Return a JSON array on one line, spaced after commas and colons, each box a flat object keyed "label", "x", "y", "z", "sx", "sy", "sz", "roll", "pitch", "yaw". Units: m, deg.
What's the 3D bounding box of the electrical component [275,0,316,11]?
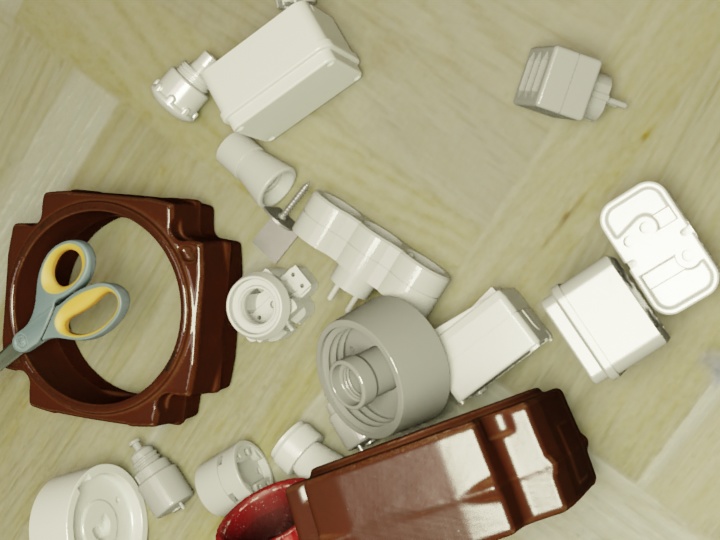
[{"label": "electrical component", "x": -0.058, "y": -0.249, "z": 0.921, "sx": 0.040, "sy": 0.040, "sz": 0.046, "roll": -8, "pitch": 94, "yaw": 20}]

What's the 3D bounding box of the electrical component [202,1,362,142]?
[{"label": "electrical component", "x": -0.064, "y": -0.163, "z": 0.903, "sx": 0.113, "sy": 0.078, "sz": 0.057, "roll": -33, "pitch": 77, "yaw": 17}]

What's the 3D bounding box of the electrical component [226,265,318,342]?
[{"label": "electrical component", "x": -0.079, "y": 0.030, "z": 0.923, "sx": 0.078, "sy": 0.057, "sz": 0.058, "roll": -43, "pitch": 77, "yaw": 15}]

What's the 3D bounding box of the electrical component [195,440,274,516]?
[{"label": "electrical component", "x": -0.111, "y": 0.183, "z": 0.939, "sx": 0.047, "sy": 0.055, "sz": 0.055, "roll": -29, "pitch": 81, "yaw": 21}]

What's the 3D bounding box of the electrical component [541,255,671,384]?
[{"label": "electrical component", "x": 0.184, "y": 0.037, "z": 0.799, "sx": 0.057, "sy": 0.113, "sz": 0.078, "roll": -35, "pitch": 79, "yaw": 14}]

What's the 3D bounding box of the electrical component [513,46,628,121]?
[{"label": "electrical component", "x": 0.169, "y": -0.138, "z": 0.831, "sx": 0.077, "sy": 0.065, "sz": 0.047, "roll": 17, "pitch": 97, "yaw": -10}]

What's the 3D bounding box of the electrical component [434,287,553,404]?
[{"label": "electrical component", "x": 0.095, "y": 0.060, "z": 0.858, "sx": 0.096, "sy": 0.062, "sz": 0.061, "roll": -40, "pitch": 78, "yaw": 16}]

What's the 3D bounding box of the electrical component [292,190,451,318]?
[{"label": "electrical component", "x": 0.000, "y": 0.000, "z": 0.896, "sx": 0.138, "sy": 0.052, "sz": 0.073, "roll": 35, "pitch": 102, "yaw": 16}]

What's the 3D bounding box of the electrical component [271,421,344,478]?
[{"label": "electrical component", "x": -0.042, "y": 0.162, "z": 0.918, "sx": 0.055, "sy": 0.045, "sz": 0.045, "roll": 40, "pitch": 103, "yaw": 15}]

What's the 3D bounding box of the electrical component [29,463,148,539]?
[{"label": "electrical component", "x": -0.248, "y": 0.231, "z": 0.963, "sx": 0.060, "sy": 0.108, "sz": 0.108, "roll": -12, "pitch": 87, "yaw": 26}]

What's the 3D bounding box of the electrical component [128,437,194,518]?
[{"label": "electrical component", "x": -0.184, "y": 0.187, "z": 0.972, "sx": 0.040, "sy": 0.040, "sz": 0.078, "roll": -39, "pitch": 78, "yaw": 16}]

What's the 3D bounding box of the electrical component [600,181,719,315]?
[{"label": "electrical component", "x": 0.227, "y": -0.017, "z": 0.810, "sx": 0.054, "sy": 0.059, "sz": 0.095, "roll": -34, "pitch": 80, "yaw": 17}]

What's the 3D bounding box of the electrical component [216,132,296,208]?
[{"label": "electrical component", "x": -0.093, "y": -0.090, "z": 0.935, "sx": 0.065, "sy": 0.044, "sz": 0.044, "roll": 42, "pitch": 104, "yaw": 19}]

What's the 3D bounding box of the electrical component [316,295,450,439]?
[{"label": "electrical component", "x": 0.011, "y": 0.080, "z": 0.844, "sx": 0.108, "sy": 0.060, "sz": 0.108, "roll": 24, "pitch": 124, "yaw": 41}]

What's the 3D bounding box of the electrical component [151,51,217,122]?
[{"label": "electrical component", "x": -0.151, "y": -0.166, "z": 0.953, "sx": 0.048, "sy": 0.048, "sz": 0.062, "roll": 44, "pitch": 98, "yaw": 14}]

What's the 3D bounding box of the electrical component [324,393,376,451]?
[{"label": "electrical component", "x": -0.009, "y": 0.116, "z": 0.908, "sx": 0.040, "sy": 0.040, "sz": 0.078, "roll": -35, "pitch": 79, "yaw": 17}]
